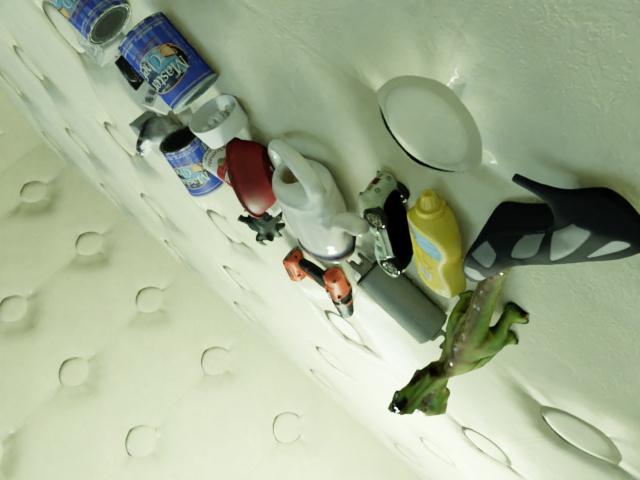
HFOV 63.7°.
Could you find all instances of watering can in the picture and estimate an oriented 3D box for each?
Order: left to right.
[{"bbox_3d":[0.003,-0.044,0.869,0.354,0.104,0.219,50,169,47],"label":"watering can"}]

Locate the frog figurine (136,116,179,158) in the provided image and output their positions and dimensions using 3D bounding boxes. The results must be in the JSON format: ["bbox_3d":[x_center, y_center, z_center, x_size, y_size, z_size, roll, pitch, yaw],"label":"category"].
[{"bbox_3d":[-0.360,-0.236,1.271,0.159,0.125,0.135,10,153,-13],"label":"frog figurine"}]

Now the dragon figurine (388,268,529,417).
[{"bbox_3d":[0.203,0.189,0.813,0.123,0.245,0.401,36,160,30],"label":"dragon figurine"}]
